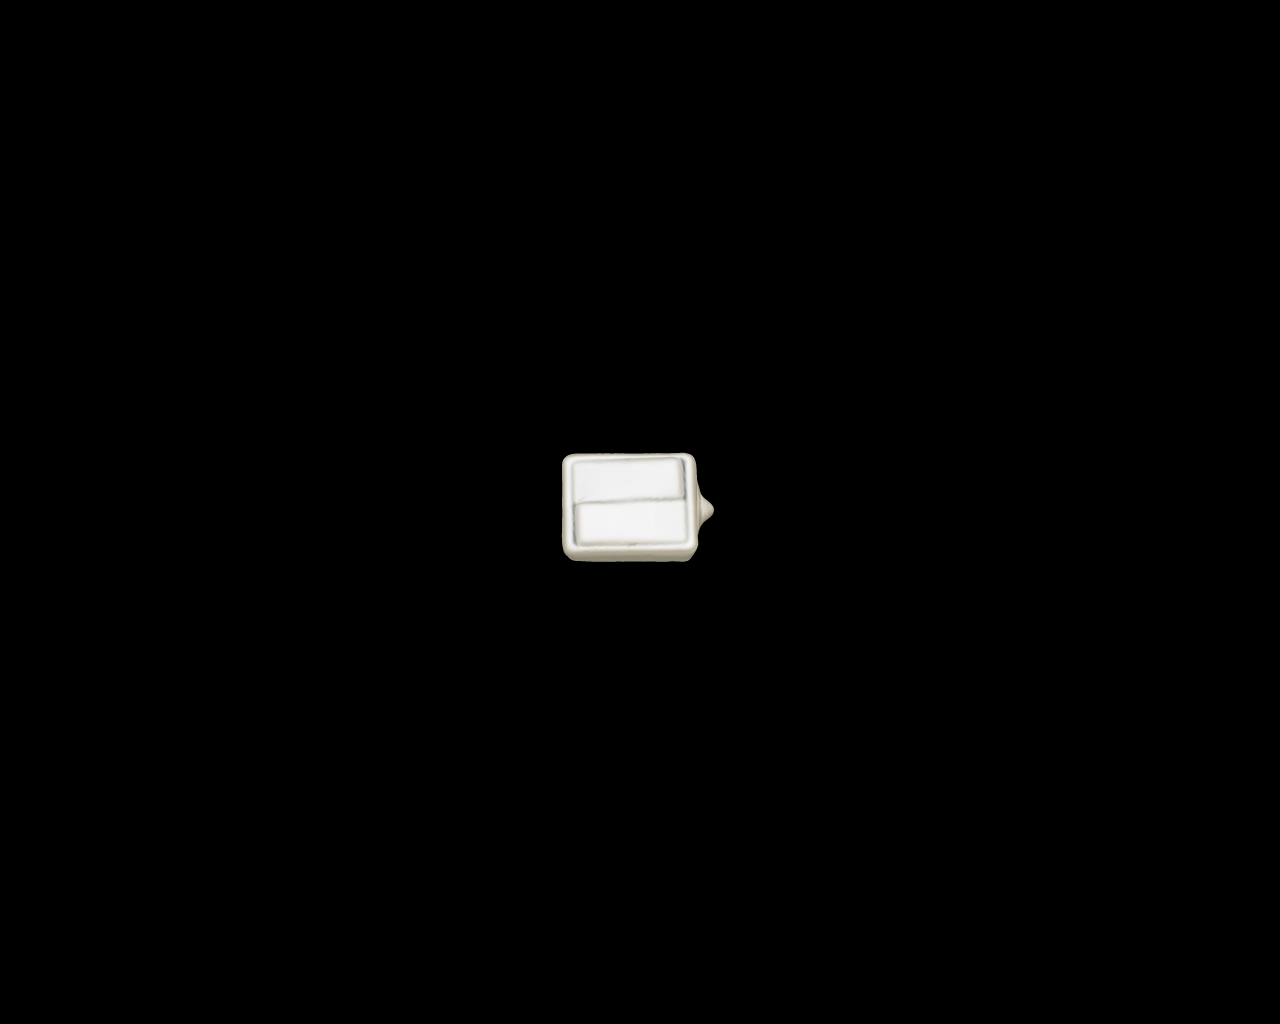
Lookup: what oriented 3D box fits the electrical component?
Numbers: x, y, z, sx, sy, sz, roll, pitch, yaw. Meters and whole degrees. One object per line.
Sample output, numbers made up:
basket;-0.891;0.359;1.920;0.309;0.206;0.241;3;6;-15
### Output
electrical component;0.001;-0.003;0.650;0.096;0.061;0.061;0;-9;0
